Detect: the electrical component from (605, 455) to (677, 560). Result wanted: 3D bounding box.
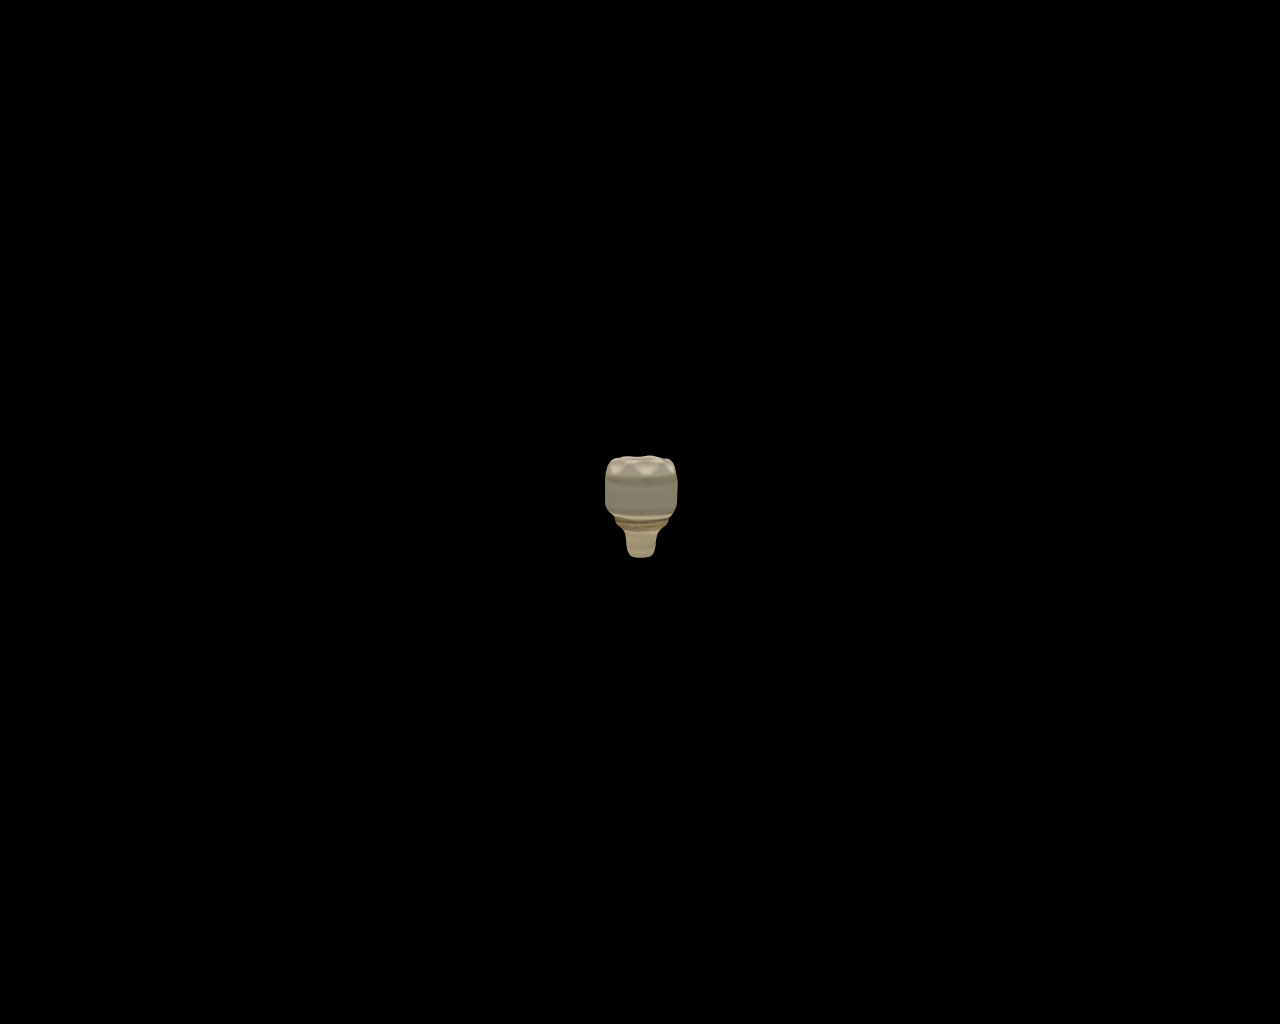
[{"bbox_3d":[0.001,-0.003,0.650,0.043,0.062,0.043,0,8,0],"label":"electrical component"}]
